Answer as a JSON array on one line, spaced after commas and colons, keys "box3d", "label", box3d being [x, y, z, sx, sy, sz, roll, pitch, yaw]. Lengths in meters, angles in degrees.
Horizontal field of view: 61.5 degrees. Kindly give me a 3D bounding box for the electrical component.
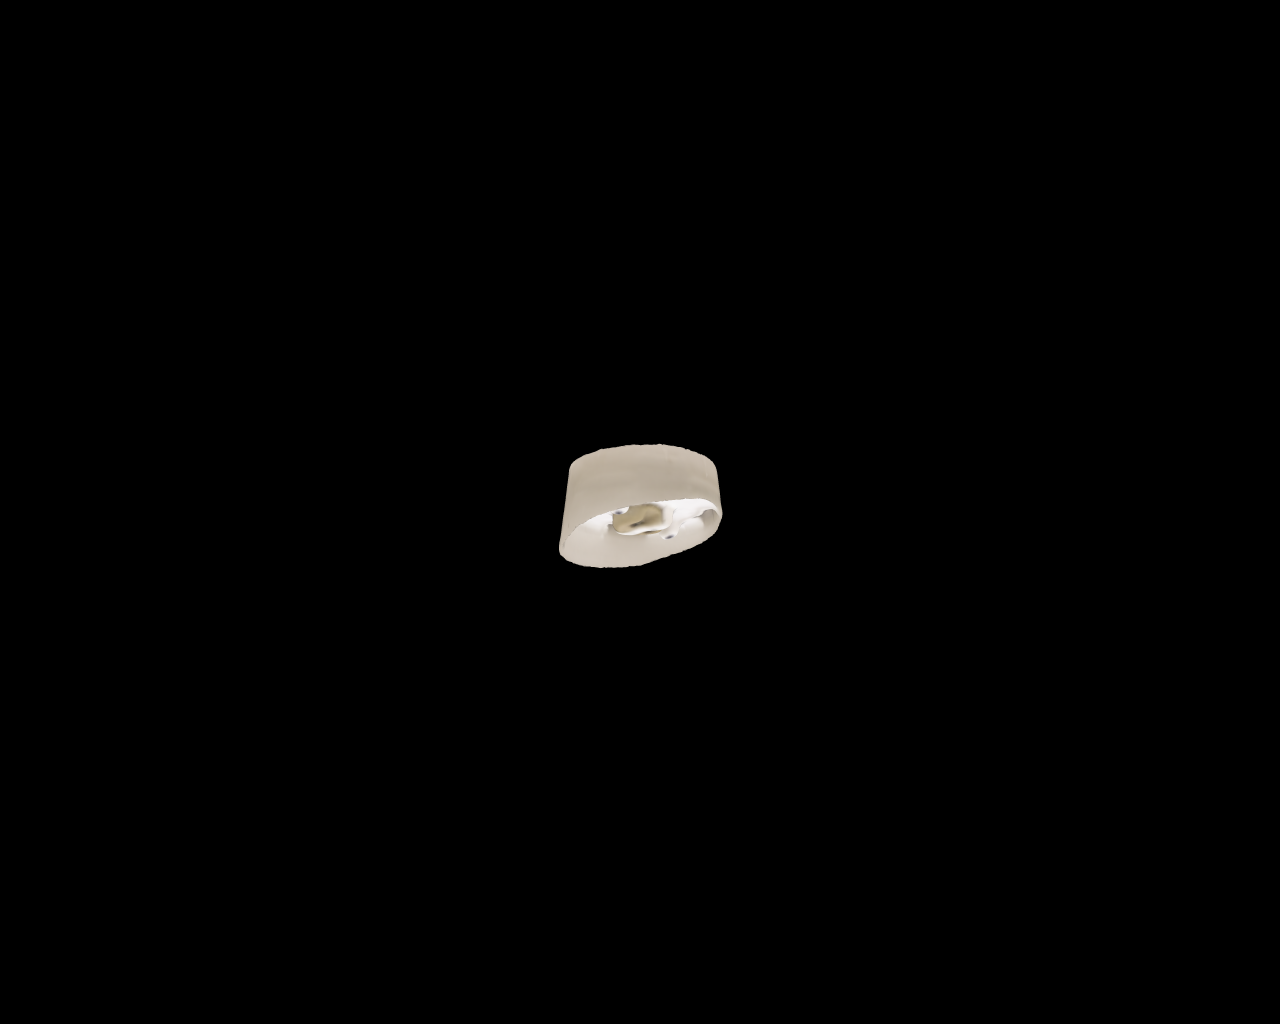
[{"box3d": [0.001, -0.003, 0.650, 0.099, 0.064, 0.099, 0, -17, 0], "label": "electrical component"}]
